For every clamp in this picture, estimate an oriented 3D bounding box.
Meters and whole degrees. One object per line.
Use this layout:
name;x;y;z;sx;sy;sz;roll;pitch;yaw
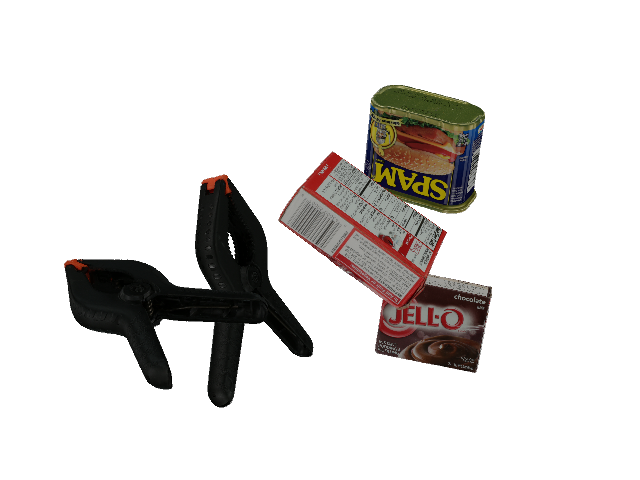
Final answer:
clamp;-0.070;0.041;1.027;0.036;0.210;0.164;-11;-1;31
clamp;-0.128;0.049;0.831;0.120;0.039;0.172;-21;38;-40

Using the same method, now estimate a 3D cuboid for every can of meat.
can of meat;0.089;-0.081;0.927;0.102;0.084;0.057;18;34;21

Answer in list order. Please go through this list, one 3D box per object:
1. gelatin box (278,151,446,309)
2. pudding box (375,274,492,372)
gelatin box;0.026;-0.007;0.624;0.089;0.030;0.073;36;25;0
pudding box;0.120;0.084;1.136;0.113;0.090;0.039;10;23;7
